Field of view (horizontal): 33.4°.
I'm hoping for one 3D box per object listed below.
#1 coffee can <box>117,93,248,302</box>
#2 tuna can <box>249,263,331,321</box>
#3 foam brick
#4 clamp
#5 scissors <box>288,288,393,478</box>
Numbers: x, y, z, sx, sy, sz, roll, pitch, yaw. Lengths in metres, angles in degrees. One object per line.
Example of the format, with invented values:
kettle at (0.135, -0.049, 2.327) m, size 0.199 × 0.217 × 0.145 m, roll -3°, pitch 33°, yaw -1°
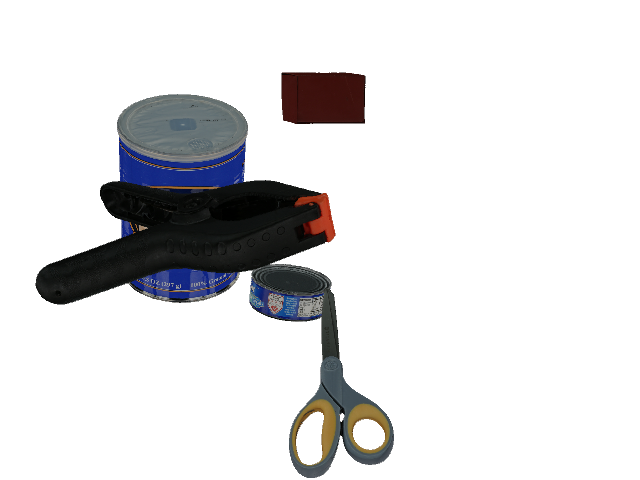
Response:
coffee can at (-0.114, -0.035, 0.878) m, size 0.103 × 0.140 × 0.103 m, roll 4°, pitch 34°, yaw -3°
tuna can at (-0.033, 0.055, 1.136) m, size 0.086 × 0.034 × 0.086 m, roll 7°, pitch 18°, yaw -3°
foam brick at (0.003, -0.150, 1.121) m, size 0.078 × 0.051 × 0.053 m, roll -3°, pitch 12°, yaw -19°
clamp at (-0.080, -0.001, 0.627) m, size 0.172 × 0.039 × 0.120 m, roll -2°, pitch 37°, yaw 24°
scissors at (0.027, 0.120, 0.927) m, size 0.096 × 0.016 × 0.201 m, roll 6°, pitch 46°, yaw 14°
